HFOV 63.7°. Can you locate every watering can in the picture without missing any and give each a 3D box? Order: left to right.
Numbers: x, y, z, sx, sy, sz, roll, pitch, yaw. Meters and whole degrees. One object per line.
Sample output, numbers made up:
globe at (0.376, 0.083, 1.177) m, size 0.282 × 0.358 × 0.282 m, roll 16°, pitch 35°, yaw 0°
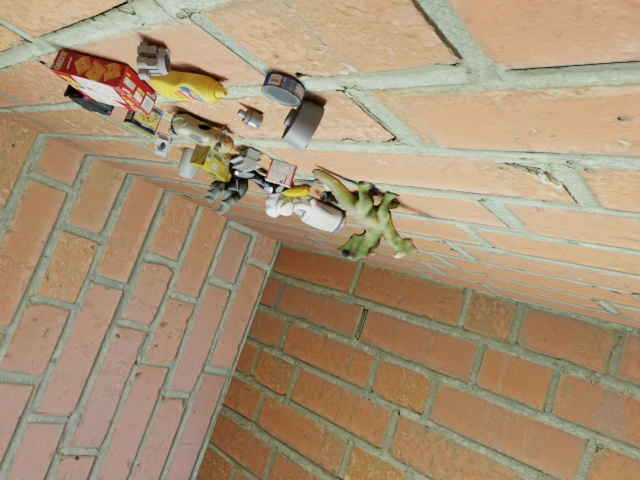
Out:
watering can at (0.006, -0.105, 2.082) m, size 0.223 × 0.105 × 0.346 m, roll 20°, pitch 173°, yaw -14°

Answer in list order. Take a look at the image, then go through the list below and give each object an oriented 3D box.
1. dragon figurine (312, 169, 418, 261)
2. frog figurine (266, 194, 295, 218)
dragon figurine at (0.131, -0.053, 1.635) m, size 0.409 × 0.244 × 0.122 m, roll 19°, pitch 176°, yaw -11°
frog figurine at (-0.160, -0.146, 2.056) m, size 0.122 × 0.137 × 0.161 m, roll 49°, pitch -172°, yaw -7°
